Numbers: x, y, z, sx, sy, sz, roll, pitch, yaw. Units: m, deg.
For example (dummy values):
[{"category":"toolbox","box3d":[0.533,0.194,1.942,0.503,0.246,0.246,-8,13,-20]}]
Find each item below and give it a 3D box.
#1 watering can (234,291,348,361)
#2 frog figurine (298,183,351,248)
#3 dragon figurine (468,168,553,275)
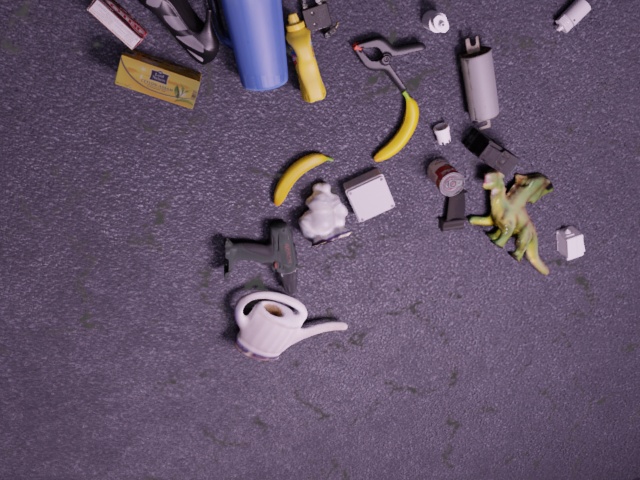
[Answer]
[{"category":"watering can","box3d":[-0.106,0.269,1.529,0.345,0.106,0.221,24,113,-22]},{"category":"frog figurine","box3d":[0.004,-0.070,1.383,0.137,0.122,0.160,-19,85,10]},{"category":"dragon figurine","box3d":[0.590,-0.074,1.484,0.407,0.124,0.241,28,102,-25]}]
